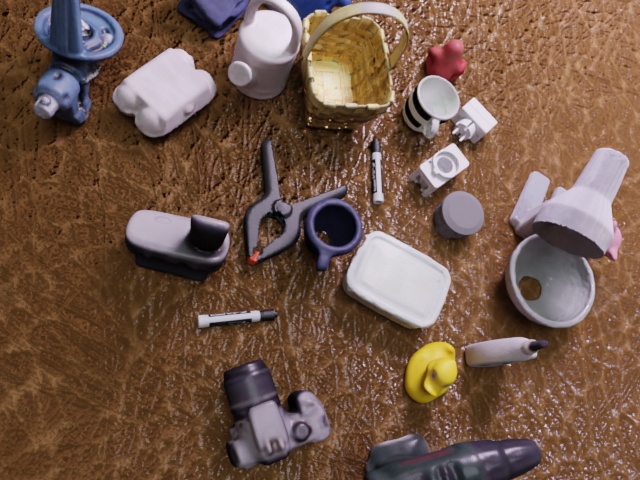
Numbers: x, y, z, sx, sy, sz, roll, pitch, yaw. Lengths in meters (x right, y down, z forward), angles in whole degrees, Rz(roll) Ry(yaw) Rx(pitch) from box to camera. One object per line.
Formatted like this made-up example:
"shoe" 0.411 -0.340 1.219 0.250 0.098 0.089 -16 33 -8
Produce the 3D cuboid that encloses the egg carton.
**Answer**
"egg carton" -0.245 -0.234 0.914 0.107 0.069 0.150 44 67 0

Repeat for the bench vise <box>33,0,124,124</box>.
"bench vise" -0.346 -0.277 0.816 0.122 0.219 0.207 1 73 -16

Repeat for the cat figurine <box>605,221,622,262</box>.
"cat figurine" 0.507 -0.020 1.045 0.067 0.117 0.128 21 69 -9

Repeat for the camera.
"camera" -0.071 0.235 0.805 0.143 0.100 0.137 -16 79 -20

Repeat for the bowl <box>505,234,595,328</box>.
"bowl" 0.388 0.076 1.003 0.168 0.074 0.167 5 72 -15

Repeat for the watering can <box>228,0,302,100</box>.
"watering can" -0.085 -0.310 0.917 0.101 0.193 0.173 13 70 -12

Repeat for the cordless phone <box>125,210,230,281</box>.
"cordless phone" -0.195 -0.014 0.799 0.148 0.185 0.094 11 71 -13

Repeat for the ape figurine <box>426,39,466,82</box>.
"ape figurine" 0.242 -0.342 1.079 0.078 0.092 0.076 39 67 -2

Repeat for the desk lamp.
"desk lamp" 0.422 -0.057 0.979 0.118 0.213 0.203 31 68 -5

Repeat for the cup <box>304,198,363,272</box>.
"cup" 0.008 0.003 0.903 0.092 0.094 0.118 20 69 -9

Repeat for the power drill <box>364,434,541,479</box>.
"power drill" 0.156 0.314 0.789 0.230 0.208 0.075 -10 77 -19

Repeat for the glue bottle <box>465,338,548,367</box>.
"glue bottle" 0.300 0.173 0.894 0.078 0.173 0.037 2 73 -15

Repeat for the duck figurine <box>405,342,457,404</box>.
"duck figurine" 0.186 0.205 0.898 0.077 0.086 0.105 39 67 -2

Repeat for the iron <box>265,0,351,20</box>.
"iron" -0.058 -0.496 1.011 0.258 0.141 0.119 37 67 -3

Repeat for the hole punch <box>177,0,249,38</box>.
"hole punch" -0.177 -0.423 0.981 0.101 0.091 0.109 35 67 -3
